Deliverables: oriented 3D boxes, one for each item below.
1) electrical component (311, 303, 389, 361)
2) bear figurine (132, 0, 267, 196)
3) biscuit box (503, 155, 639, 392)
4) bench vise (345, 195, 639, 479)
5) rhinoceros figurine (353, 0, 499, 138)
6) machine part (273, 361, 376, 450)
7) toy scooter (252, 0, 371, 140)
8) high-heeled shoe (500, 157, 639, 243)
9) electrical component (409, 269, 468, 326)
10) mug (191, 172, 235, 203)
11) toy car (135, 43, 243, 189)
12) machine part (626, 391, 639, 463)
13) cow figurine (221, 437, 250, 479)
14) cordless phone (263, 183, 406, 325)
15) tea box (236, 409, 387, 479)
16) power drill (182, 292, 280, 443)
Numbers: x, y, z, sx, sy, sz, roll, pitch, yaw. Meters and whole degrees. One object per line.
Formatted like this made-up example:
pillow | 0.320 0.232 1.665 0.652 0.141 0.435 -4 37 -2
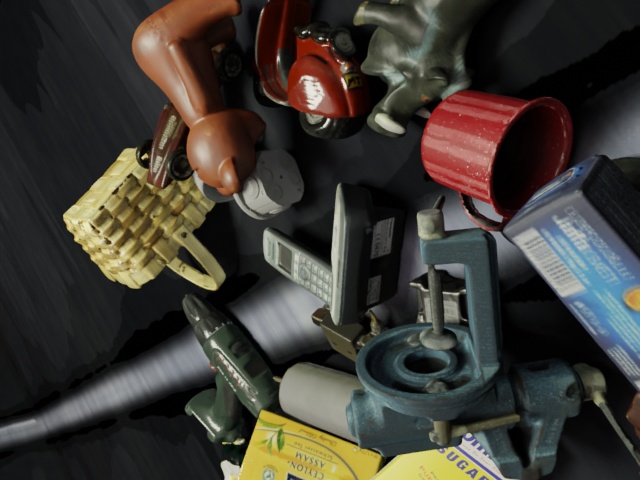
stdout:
electrical component | 0.039 0.109 0.649 0.102 0.045 0.078 20 151 42
bear figurine | -0.107 -0.152 0.574 0.195 0.132 0.120 57 170 -6
biscuit box | 0.206 0.044 0.328 0.202 0.063 0.059 51 141 2
bench vise | 0.125 0.088 0.439 0.224 0.129 0.240 -5 108 12
rhinoceros figurine | 0.093 -0.174 0.454 0.112 0.073 0.190 42 132 10
machine part | 0.030 0.206 0.675 0.243 0.079 0.079 2 109 44
toy scooter | -0.016 -0.187 0.546 0.184 0.075 0.135 36 134 42
high-heeled shoe | 0.260 0.015 0.387 0.145 0.086 0.249 42 162 -19
electrical component | 0.136 0.092 0.539 0.075 0.048 0.119 9 112 44
mug | -0.136 -0.122 0.703 0.107 0.080 0.109 47 113 29
toy car | -0.167 -0.160 0.665 0.089 0.053 0.202 24 85 38
machine part | 0.314 0.142 0.374 0.180 0.056 0.179 22 123 39
cow figurine | -0.103 0.380 0.897 0.167 0.068 0.098 -8 96 46
cordless phone | -0.002 -0.002 0.615 0.184 0.089 0.146 27 125 40
tea box | -0.009 0.293 0.692 0.170 0.098 0.068 13 162 17
power drill | -0.162 0.221 0.885 0.232 0.086 0.207 40 124 23
